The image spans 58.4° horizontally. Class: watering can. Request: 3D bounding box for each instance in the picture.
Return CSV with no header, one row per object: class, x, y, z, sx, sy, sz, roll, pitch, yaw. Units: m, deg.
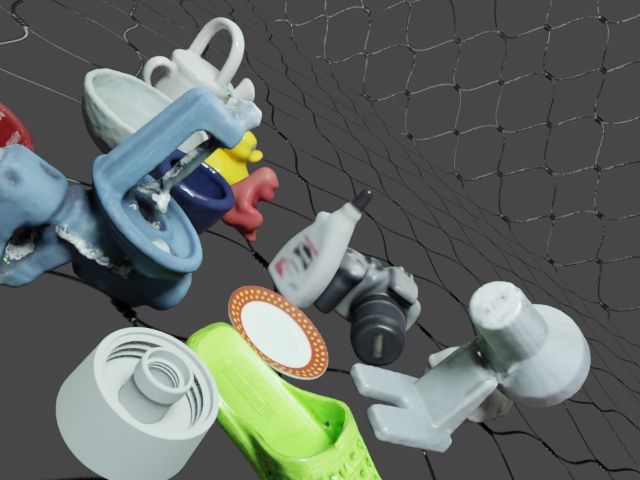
watering can,-0.171,-0.230,0.831,0.101,0.194,0.173,44,21,9

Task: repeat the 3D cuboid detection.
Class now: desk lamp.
desk lamp,0.181,0.145,0.657,0.204,0.213,0.117,23,27,-38

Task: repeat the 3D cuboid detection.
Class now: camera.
camera,0.069,0.086,0.740,0.143,0.100,0.137,37,21,-9

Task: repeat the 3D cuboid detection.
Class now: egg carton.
egg carton,0.206,0.201,0.788,0.151,0.069,0.107,10,37,-53

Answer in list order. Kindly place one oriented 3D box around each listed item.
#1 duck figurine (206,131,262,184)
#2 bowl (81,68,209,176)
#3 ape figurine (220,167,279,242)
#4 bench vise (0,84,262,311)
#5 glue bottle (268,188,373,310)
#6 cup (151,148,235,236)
duck figurine,-0.133,-0.129,0.844,0.105,0.086,0.077,23,27,-37
bowl,-0.225,-0.132,0.711,0.168,0.074,0.167,34,22,-15
ape figurine,-0.090,-0.057,0.767,0.076,0.092,0.078,38,21,-6
bench vise,-0.154,-0.039,0.445,0.208,0.219,0.121,11,36,-52
glue bottle,0.006,0.003,0.700,0.037,0.173,0.078,12,35,-51
cup,-0.161,-0.043,0.616,0.117,0.095,0.092,47,22,16
